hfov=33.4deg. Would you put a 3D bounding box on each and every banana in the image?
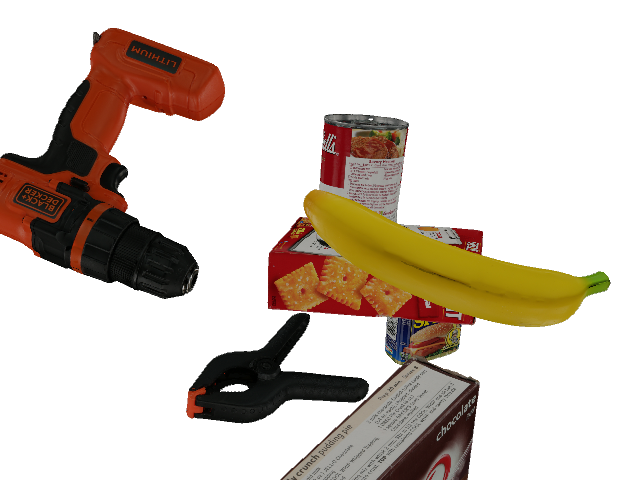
[{"bbox_3d":[0.072,0.014,0.645,0.198,0.037,0.069,19,18,14],"label":"banana"}]

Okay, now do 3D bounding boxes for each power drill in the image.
[{"bbox_3d":[-0.143,-0.059,0.778,0.184,0.187,0.057,23,-30,8],"label":"power drill"}]

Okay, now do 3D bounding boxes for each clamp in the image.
[{"bbox_3d":[-0.052,0.123,1.016,0.171,0.039,0.120,-8,34,-24],"label":"clamp"}]

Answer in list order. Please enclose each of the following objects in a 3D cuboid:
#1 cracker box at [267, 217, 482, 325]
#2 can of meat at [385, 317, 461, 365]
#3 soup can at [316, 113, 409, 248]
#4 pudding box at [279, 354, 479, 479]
[{"bbox_3d":[0.063,0.031,1.145,0.214,0.072,0.164,5,14,9],"label":"cracker box"},{"bbox_3d":[0.131,0.102,1.339,0.101,0.084,0.058,-12,30,-27],"label":"can of meat"},{"bbox_3d":[0.033,-0.047,0.860,0.068,0.102,0.068,4,14,-1],"label":"soup can"},{"bbox_3d":[0.022,0.115,0.454,0.039,0.090,0.113,22,39,28],"label":"pudding box"}]
